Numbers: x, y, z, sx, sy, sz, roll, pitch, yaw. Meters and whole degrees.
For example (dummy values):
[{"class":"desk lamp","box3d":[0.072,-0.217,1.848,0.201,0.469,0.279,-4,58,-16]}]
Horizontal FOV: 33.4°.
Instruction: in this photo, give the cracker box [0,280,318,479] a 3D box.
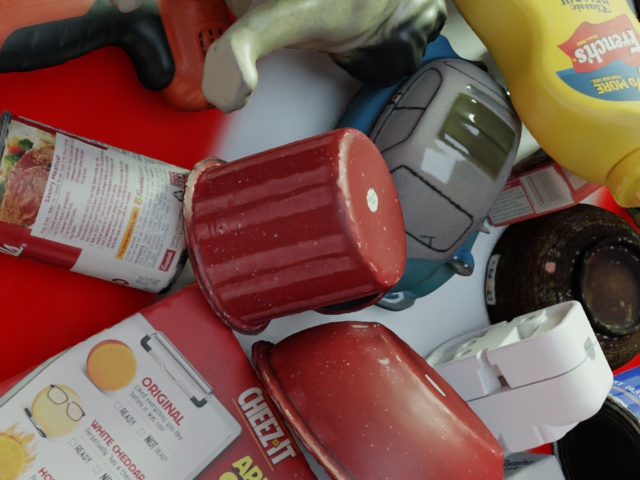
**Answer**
[{"class":"cracker box","box3d":[-0.113,0.142,0.505,0.213,0.072,0.164,-28,84,-23]}]

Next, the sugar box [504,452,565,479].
[{"class":"sugar box","box3d":[0.073,0.199,0.605,0.176,0.048,0.093,-22,92,-27]}]

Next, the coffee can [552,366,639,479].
[{"class":"coffee can","box3d":[0.228,0.118,0.648,0.140,0.103,0.103,-16,91,-24]}]

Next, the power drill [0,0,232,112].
[{"class":"power drill","box3d":[-0.133,-0.146,0.525,0.187,0.057,0.184,-14,83,-38]}]

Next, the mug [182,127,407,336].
[{"class":"mug","box3d":[-0.003,0.001,0.532,0.117,0.082,0.093,54,30,-41]}]

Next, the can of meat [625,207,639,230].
[{"class":"can of meat","box3d":[0.210,-0.065,0.648,0.057,0.102,0.084,-20,73,-25]}]

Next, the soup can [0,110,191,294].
[{"class":"soup can","box3d":[-0.118,-0.017,0.533,0.102,0.069,0.068,17,78,-21]}]

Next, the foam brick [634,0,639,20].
[{"class":"foam brick","box3d":[0.251,-0.151,0.714,0.052,0.051,0.078,-16,90,-24]}]

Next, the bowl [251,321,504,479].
[{"class":"bowl","box3d":[0.041,0.092,0.535,0.055,0.162,0.162,-45,103,5]}]

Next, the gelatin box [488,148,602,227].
[{"class":"gelatin box","box3d":[0.144,-0.043,0.636,0.073,0.089,0.030,-32,95,-23]}]

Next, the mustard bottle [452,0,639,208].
[{"class":"mustard bottle","box3d":[0.144,-0.089,0.576,0.096,0.058,0.192,-6,58,-28]}]
